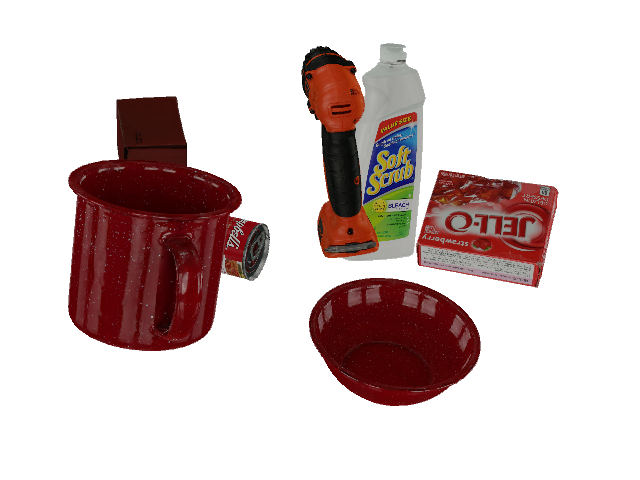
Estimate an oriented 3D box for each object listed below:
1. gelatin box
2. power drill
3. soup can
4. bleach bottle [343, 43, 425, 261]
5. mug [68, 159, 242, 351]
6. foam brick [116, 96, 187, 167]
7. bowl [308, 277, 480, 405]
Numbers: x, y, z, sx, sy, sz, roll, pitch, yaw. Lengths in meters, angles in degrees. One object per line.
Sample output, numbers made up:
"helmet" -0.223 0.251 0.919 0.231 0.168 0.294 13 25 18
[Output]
"gelatin box" 0.120 -0.010 0.766 0.089 0.073 0.030 10 -37 15
"power drill" 0.015 -0.090 1.057 0.057 0.188 0.184 -8 23 -1
"soup can" -0.119 0.003 1.247 0.102 0.068 0.068 13 4 19
"bleach bottle" 0.070 -0.105 1.261 0.102 0.251 0.068 -4 19 -19
"mug" -0.089 0.013 0.576 0.093 0.081 0.117 -2 23 -29
"foam brick" -0.142 -0.078 0.891 0.053 0.051 0.078 -3 39 -12
"bowl" 0.067 0.105 1.008 0.162 0.055 0.162 5 36 -4
